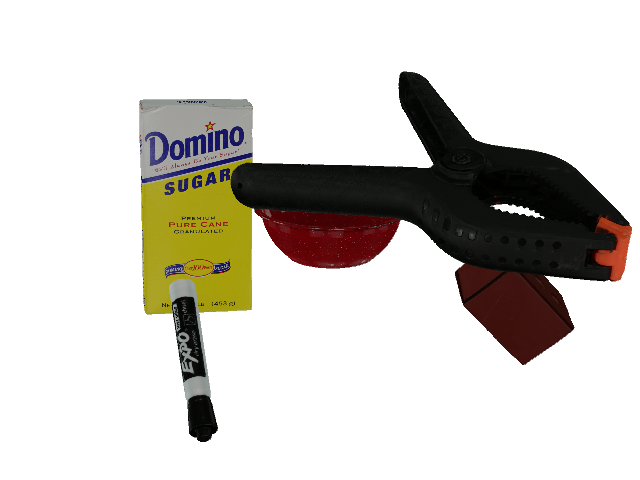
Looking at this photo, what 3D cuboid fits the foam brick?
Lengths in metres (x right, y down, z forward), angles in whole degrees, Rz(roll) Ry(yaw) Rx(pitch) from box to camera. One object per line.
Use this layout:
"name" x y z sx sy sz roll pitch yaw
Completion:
"foam brick" 0.149 0.046 0.823 0.051 0.078 0.053 -39 22 18

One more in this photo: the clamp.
"clamp" 0.065 -0.027 0.583 0.164 0.036 0.210 -29 44 -31

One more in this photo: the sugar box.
"sugar box" -0.104 -0.029 0.893 0.093 0.176 0.048 -2 16 -11

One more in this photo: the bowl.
"bowl" 0.011 -0.011 1.116 0.162 0.055 0.162 0 17 0

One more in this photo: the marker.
"marker" -0.086 0.080 0.721 0.020 0.121 0.020 -9 -36 -7
